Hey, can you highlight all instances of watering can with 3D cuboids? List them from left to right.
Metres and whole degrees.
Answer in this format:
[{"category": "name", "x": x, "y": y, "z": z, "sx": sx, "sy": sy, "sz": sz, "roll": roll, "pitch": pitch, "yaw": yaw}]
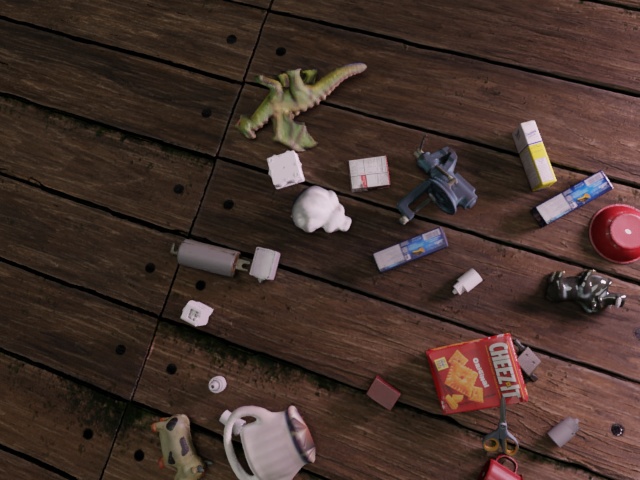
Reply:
[{"category": "watering can", "x": -0.113, "y": 0.584, "z": 1.352, "sx": 0.224, "sy": 0.104, "sz": 0.347, "roll": -23, "pitch": 93, "yaw": 2}]

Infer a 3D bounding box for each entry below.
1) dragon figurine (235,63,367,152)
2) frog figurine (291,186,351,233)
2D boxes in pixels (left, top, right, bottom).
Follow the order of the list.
[{"category": "dragon figurine", "x": -0.059, "y": -0.382, "z": 1.515, "sx": 0.410, "sy": 0.123, "sz": 0.241, "roll": -4, "pitch": 98, "yaw": 9}, {"category": "frog figurine", "x": 0.004, "y": -0.072, "z": 1.431, "sx": 0.161, "sy": 0.120, "sz": 0.139, "roll": 36, "pitch": 68, "yaw": 22}]
